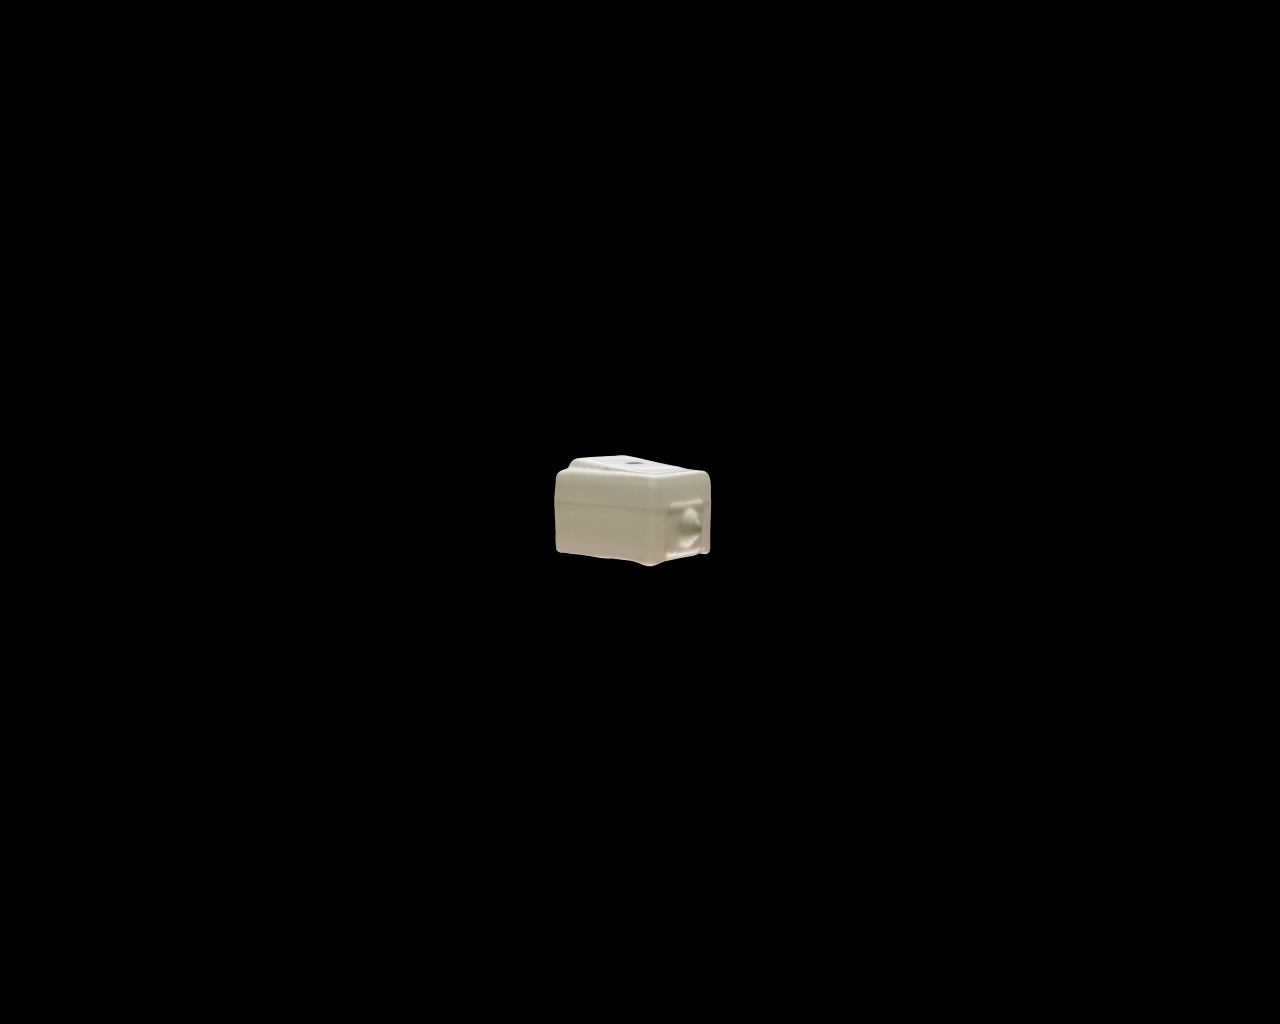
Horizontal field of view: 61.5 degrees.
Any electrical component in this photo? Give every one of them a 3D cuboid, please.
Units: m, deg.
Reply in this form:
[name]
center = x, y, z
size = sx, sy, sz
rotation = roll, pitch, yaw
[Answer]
[electrical component]
center = 0.001, -0.003, 0.650
size = 0.096, 0.061, 0.062
rotation = 5, 8, 40
